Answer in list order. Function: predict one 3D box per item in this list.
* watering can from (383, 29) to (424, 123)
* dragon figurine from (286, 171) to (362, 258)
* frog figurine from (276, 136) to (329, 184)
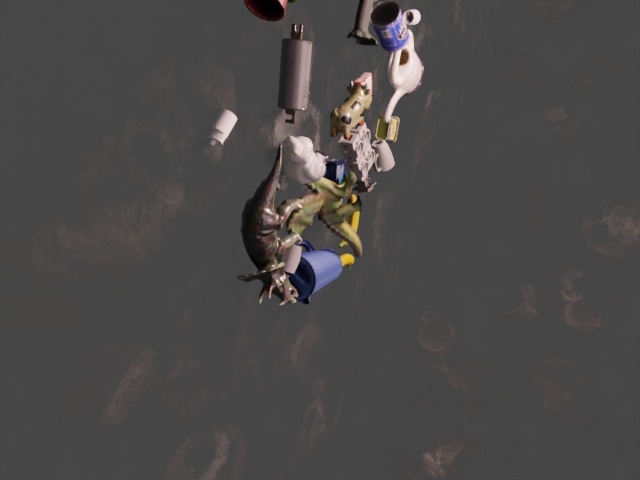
[{"bbox_3d":[0.298,-0.588,1.898,0.104,0.346,0.224,13,5,25],"label":"watering can"},{"bbox_3d":[0.005,-0.077,1.538,0.244,0.402,0.124,-21,28,-18],"label":"dragon figurine"},{"bbox_3d":[-0.053,-0.207,1.341,0.138,0.122,0.160,41,10,4],"label":"frog figurine"}]
